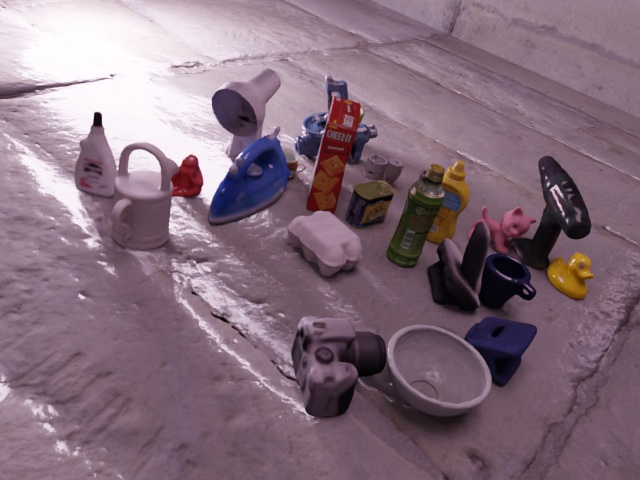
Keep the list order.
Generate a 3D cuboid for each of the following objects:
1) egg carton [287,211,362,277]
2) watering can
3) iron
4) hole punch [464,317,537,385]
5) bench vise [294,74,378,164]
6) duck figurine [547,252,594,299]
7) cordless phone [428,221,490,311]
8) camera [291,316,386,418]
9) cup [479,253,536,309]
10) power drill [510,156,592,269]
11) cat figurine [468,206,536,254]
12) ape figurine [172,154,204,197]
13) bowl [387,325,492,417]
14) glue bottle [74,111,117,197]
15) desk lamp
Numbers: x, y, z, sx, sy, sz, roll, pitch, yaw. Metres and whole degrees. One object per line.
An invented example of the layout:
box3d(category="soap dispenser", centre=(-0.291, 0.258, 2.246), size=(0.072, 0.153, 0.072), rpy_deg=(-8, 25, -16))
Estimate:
box3d(category="egg carton", centre=(0.010, 0.004, 1.127), size=(0.107, 0.069, 0.150), rpy_deg=(-18, 47, -40))
box3d(category="watering can", centre=(-0.311, -0.090, 1.014), size=(0.101, 0.194, 0.172), rpy_deg=(9, 35, -11))
box3d(category="iron", centre=(-0.149, -0.142, 1.203), size=(0.118, 0.141, 0.259), rpy_deg=(24, 35, 11))
box3d(category="hole punch", centre=(0.306, 0.177, 0.988), size=(0.101, 0.091, 0.109), rpy_deg=(32, 37, 22))
box3d(category="bench vise", centre=(0.048, -0.311, 1.454), size=(0.208, 0.220, 0.121), rpy_deg=(-11, 42, -34))
box3d(category="duck figurine", centre=(0.554, 0.066, 1.254), size=(0.078, 0.086, 0.104), rpy_deg=(-2, 38, -25))
box3d(category="cordless phone", centre=(0.284, 0.028, 1.105), size=(0.094, 0.185, 0.147), rpy_deg=(9, 35, -10))
box3d(category="camera", centre=(0.036, 0.178, 0.865), size=(0.137, 0.101, 0.143), rpy_deg=(4, 36, -18))
box3d(category="cup", centre=(0.363, 0.096, 1.123), size=(0.092, 0.095, 0.117), rpy_deg=(-12, 43, -35))
box3d(category="power drill", centre=(0.514, -0.052, 1.294), size=(0.076, 0.208, 0.229), rpy_deg=(6, 36, -15))
box3d(category="cat figurine", centre=(0.423, -0.037, 1.315), size=(0.127, 0.118, 0.067), rpy_deg=(23, 35, 9))
box3d(category="ape figurine", centre=(-0.273, -0.136, 1.186), size=(0.077, 0.092, 0.076), rpy_deg=(27, 36, 16))
box3d(category="bowl", centre=(0.175, 0.215, 0.894), size=(0.167, 0.075, 0.167), rpy_deg=(11, 35, -8))
box3d(category="glue bottle", centre=(-0.426, -0.166, 1.092), size=(0.078, 0.173, 0.037), rpy_deg=(10, 35, -8))
box3d(category="desk lamp", centre=(-0.162, -0.285, 1.334), size=(0.117, 0.213, 0.203), rpy_deg=(25, 35, 12))
